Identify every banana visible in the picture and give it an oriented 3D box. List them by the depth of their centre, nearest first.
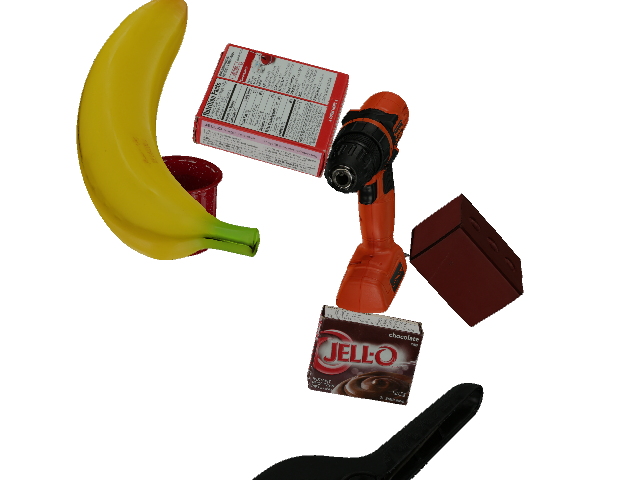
[{"bbox_3d":[-0.083,-0.054,0.513,0.069,0.198,0.037,-6,-43,-16],"label":"banana"}]

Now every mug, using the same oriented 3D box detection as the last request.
[{"bbox_3d":[-0.155,-0.041,1.145,0.093,0.081,0.117,-4,29,-15],"label":"mug"}]

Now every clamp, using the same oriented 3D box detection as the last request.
[{"bbox_3d":[0.029,0.151,0.633,0.210,0.036,0.164,-7,30,-2],"label":"clamp"}]

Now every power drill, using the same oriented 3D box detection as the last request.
[{"bbox_3d":[0.045,-0.030,1.000,0.057,0.188,0.184,8,28,16],"label":"power drill"}]

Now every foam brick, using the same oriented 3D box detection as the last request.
[{"bbox_3d":[0.112,0.016,0.818,0.051,0.078,0.053,-36,19,24],"label":"foam brick"}]

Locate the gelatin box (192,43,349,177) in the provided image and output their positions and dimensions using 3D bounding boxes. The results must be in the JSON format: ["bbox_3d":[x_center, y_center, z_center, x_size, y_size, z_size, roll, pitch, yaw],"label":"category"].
[{"bbox_3d":[-0.032,-0.087,0.707,0.089,0.073,0.030,15,-37,2],"label":"gelatin box"}]

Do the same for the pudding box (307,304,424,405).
[{"bbox_3d":[0.048,0.125,1.162,0.113,0.090,0.039,9,24,-4],"label":"pudding box"}]
